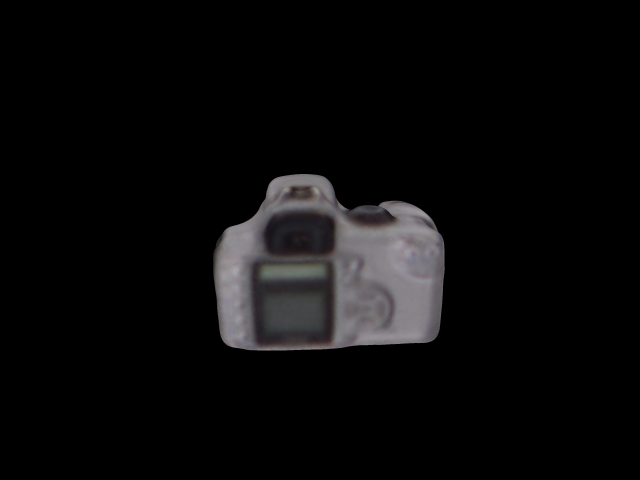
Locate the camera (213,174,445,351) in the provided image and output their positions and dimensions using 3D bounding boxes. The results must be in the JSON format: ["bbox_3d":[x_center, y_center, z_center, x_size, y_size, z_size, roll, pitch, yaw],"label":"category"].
[{"bbox_3d":[0.004,0.001,0.400,0.143,0.101,0.136,-1,19,-3],"label":"camera"}]
